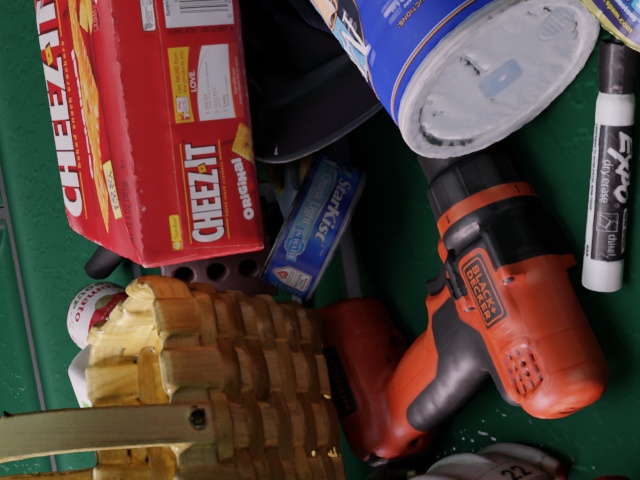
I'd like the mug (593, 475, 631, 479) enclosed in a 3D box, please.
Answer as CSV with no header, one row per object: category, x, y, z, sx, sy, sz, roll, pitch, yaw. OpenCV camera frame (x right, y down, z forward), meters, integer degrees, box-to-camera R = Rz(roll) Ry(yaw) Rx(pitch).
mug,0.143,0.155,0.486,0.117,0.093,0.082,-48,50,15

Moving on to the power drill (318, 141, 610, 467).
power drill,0.059,0.031,0.584,0.188,0.057,0.184,-49,54,52

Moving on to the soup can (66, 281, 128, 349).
soup can,-0.171,0.078,0.929,0.102,0.068,0.068,17,114,53

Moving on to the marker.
marker,0.133,-0.036,0.487,0.020,0.020,0.121,23,119,51

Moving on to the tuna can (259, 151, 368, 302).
tuna can,-0.004,-0.008,0.631,0.033,0.086,0.086,25,134,-2

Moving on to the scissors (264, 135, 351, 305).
scissors,-0.005,0.001,0.706,0.096,0.016,0.202,2,102,56

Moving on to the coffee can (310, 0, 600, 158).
coffee can,0.049,-0.124,0.506,0.140,0.102,0.103,58,142,26

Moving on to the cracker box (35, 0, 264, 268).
cracker box,-0.103,-0.079,0.594,0.214,0.072,0.164,-167,69,-66

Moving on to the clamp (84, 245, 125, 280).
clamp,-0.165,-0.011,0.917,0.172,0.039,0.120,20,119,52

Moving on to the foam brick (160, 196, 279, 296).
foam brick,-0.071,0.007,0.731,0.051,0.078,0.053,-99,3,-55

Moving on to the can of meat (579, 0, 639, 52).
can of meat,0.134,-0.135,0.421,0.102,0.057,0.084,58,144,26

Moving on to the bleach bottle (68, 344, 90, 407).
bleach bottle,-0.133,0.192,0.885,0.103,0.068,0.251,18,135,29
